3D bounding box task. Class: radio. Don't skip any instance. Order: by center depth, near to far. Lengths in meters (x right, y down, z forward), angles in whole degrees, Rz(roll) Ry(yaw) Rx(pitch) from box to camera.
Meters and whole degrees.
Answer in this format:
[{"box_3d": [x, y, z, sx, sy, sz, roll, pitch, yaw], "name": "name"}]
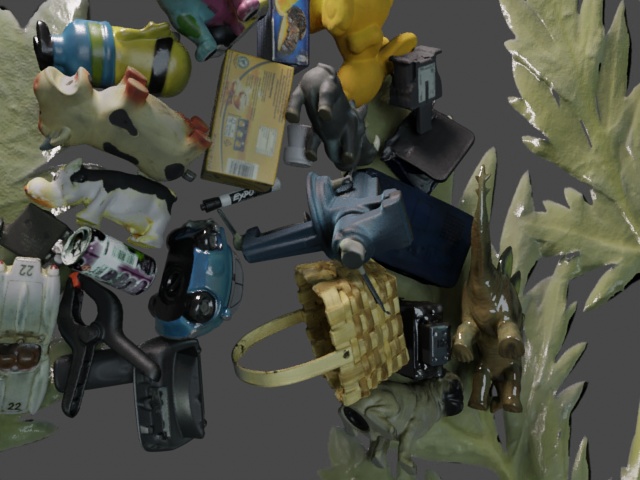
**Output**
[{"box_3d": [0.132, -0.015, 0.859, 0.229, 0.073, 0.131, 21, 83, -22], "name": "radio"}]

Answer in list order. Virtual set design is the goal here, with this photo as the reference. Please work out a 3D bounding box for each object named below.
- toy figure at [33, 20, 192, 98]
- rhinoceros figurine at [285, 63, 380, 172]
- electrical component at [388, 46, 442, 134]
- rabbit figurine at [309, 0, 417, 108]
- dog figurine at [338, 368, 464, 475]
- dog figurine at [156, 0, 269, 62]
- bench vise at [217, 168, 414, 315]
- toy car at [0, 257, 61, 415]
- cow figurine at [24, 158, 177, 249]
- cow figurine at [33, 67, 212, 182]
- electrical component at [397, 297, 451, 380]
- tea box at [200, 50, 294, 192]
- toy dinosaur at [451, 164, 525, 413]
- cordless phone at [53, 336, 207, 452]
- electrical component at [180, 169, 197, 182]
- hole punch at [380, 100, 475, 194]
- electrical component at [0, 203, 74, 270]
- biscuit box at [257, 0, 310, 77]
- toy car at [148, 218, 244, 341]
[{"box_3d": [-0.252, -0.223, 0.669, 0.180, 0.082, 0.089, -8, 106, -29], "name": "toy figure"}, {"box_3d": [0.024, -0.164, 0.769, 0.190, 0.073, 0.112, 49, 48, -49], "name": "rhinoceros figurine"}, {"box_3d": [0.147, -0.226, 0.815, 0.075, 0.048, 0.119, -31, 130, -26], "name": "electrical component"}, {"box_3d": [0.057, -0.288, 0.810, 0.162, 0.122, 0.173, -18, 113, -33], "name": "rabbit figurine"}, {"box_3d": [0.135, 0.248, 0.863, 0.190, 0.121, 0.172, -43, 112, -33], "name": "dog figurine"}, {"box_3d": [-0.169, -0.339, 0.652, 0.108, 0.192, 0.219, -35, 107, 15], "name": "dog figurine"}, {"box_3d": [-0.005, -0.011, 0.694, 0.241, 0.224, 0.128, -14, 127, 13], "name": "bench vise"}, {"box_3d": [-0.348, 0.114, 0.621, 0.073, 0.056, 0.201, 8, 109, -26], "name": "toy car"}, {"box_3d": [-0.267, -0.057, 0.670, 0.167, 0.068, 0.098, 25, 75, -27], "name": "cow figurine"}, {"box_3d": [-0.241, -0.135, 0.639, 0.194, 0.086, 0.127, 32, 105, -37], "name": "cow figurine"}, {"box_3d": [0.146, 0.151, 0.834, 0.058, 0.134, 0.114, -3, 91, -26], "name": "electrical component"}, {"box_3d": [-0.100, -0.159, 0.736, 0.098, 0.068, 0.169, 13, 82, -17], "name": "tea box"}, {"box_3d": [0.273, 0.115, 0.859, 0.198, 0.105, 0.470, -65, 148, -46], "name": "toy dinosaur"}, {"box_3d": [-0.243, 0.202, 0.694, 0.184, 0.089, 0.146, -4, 93, -14], "name": "cordless phone"}, {"box_3d": [-0.202, -0.120, 0.725, 0.094, 0.021, 0.063, 33, 77, -22], "name": "electrical component"}, {"box_3d": [0.171, -0.143, 0.876, 0.116, 0.092, 0.142, 37, 77, 9], "name": "hole punch"}, {"box_3d": [-0.346, 0.001, 0.647, 0.102, 0.045, 0.078, 44, 75, -20], "name": "electrical component"}, {"box_3d": [-0.053, -0.343, 0.768, 0.059, 0.063, 0.202, -1, 92, -27], "name": "biscuit box"}, {"box_3d": [-0.154, 0.057, 0.718, 0.103, 0.109, 0.161, 23, 69, -47], "name": "toy car"}]
